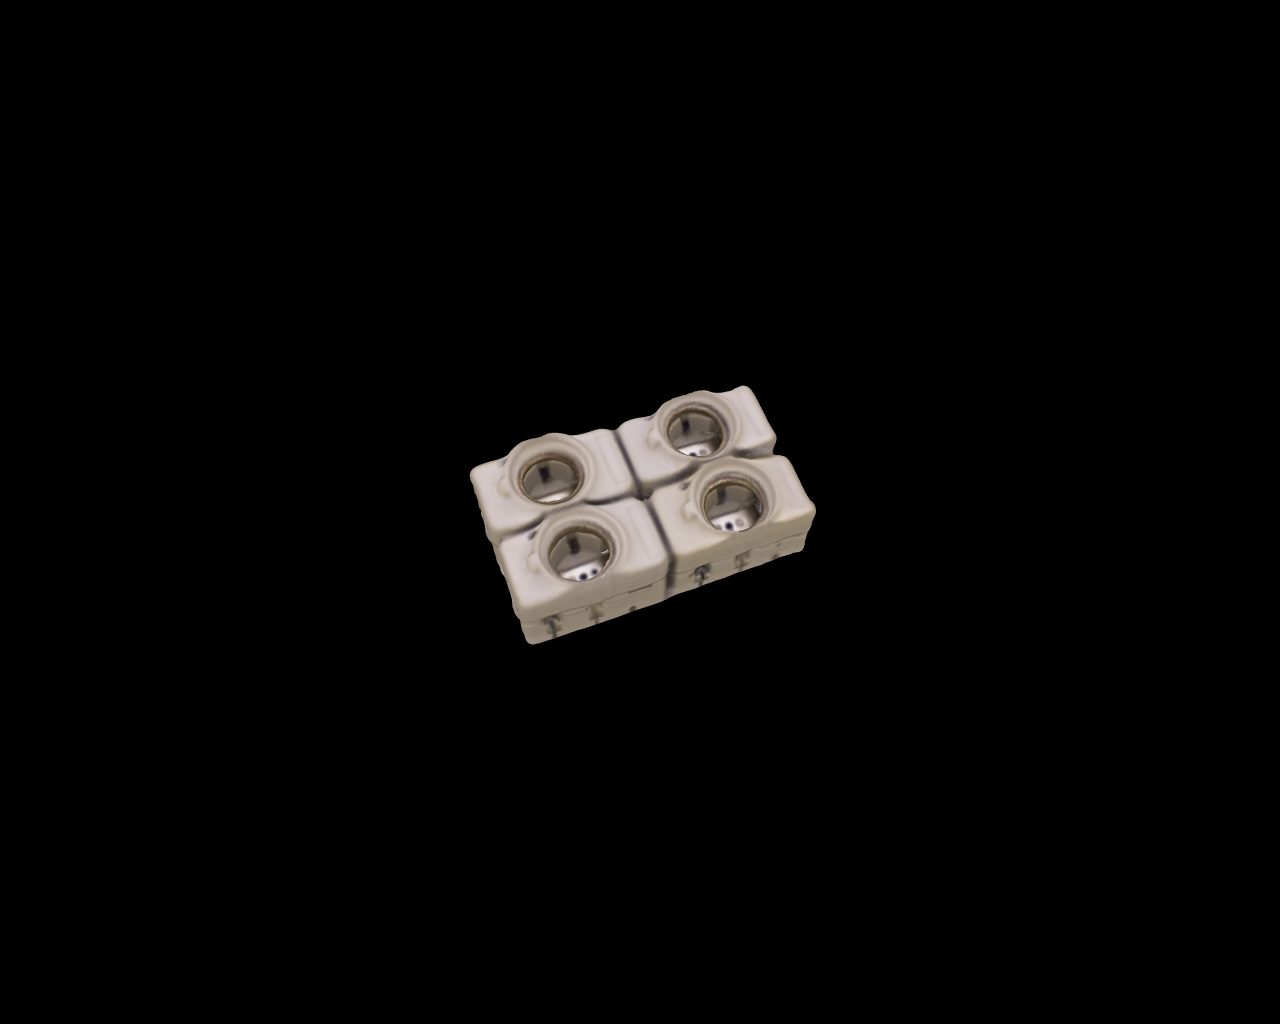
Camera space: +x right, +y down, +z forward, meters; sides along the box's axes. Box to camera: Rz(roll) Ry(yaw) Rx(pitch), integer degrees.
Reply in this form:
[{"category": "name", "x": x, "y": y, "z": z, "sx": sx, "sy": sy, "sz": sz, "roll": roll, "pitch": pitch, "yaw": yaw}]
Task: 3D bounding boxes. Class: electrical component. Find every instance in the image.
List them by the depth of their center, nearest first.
[{"category": "electrical component", "x": 0.001, "y": -0.003, "z": 0.650, "sx": 0.186, "sy": 0.105, "sz": 0.060, "roll": -18, "pitch": -28, "yaw": -10}]
